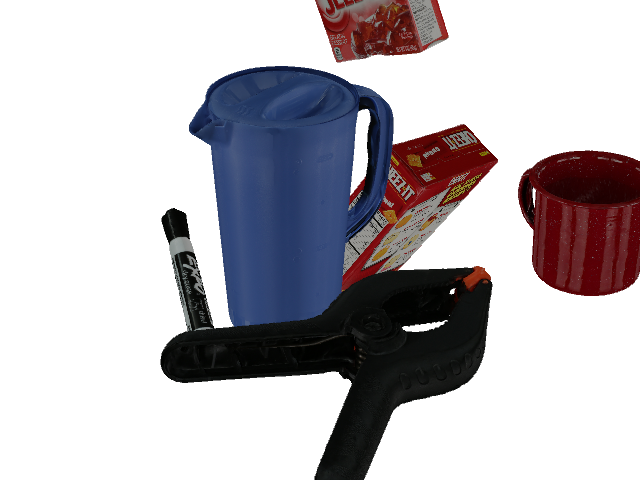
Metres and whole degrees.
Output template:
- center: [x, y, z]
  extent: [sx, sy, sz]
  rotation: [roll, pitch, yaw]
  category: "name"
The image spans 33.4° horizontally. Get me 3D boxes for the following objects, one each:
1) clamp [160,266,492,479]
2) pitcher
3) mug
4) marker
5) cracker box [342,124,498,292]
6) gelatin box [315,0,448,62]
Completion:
- center: [0.025, 0.060, 0.499]
  extent: [0.171, 0.039, 0.120]
  rotation: [-20, 47, -26]
  category: "clamp"
- center: [-0.024, -0.030, 0.978]
  extent: [0.149, 0.243, 0.144]
  rotation: [11, 33, 17]
  category: "pitcher"
- center: [0.195, -0.016, 0.811]
  extent: [0.093, 0.081, 0.117]
  rotation: [-24, 36, -31]
  category: "mug"
- center: [-0.094, 0.028, 0.765]
  extent: [0.020, 0.121, 0.020]
  rotation: [-13, -31, -8]
  category: "marker"
- center: [0.085, -0.032, 1.248]
  extent: [0.163, 0.072, 0.214]
  rotation: [-22, -23, -49]
  category: "cracker box"
- center: [0.032, -0.154, 0.677]
  extent: [0.030, 0.073, 0.089]
  rotation: [-32, 22, -30]
  category: "gelatin box"
